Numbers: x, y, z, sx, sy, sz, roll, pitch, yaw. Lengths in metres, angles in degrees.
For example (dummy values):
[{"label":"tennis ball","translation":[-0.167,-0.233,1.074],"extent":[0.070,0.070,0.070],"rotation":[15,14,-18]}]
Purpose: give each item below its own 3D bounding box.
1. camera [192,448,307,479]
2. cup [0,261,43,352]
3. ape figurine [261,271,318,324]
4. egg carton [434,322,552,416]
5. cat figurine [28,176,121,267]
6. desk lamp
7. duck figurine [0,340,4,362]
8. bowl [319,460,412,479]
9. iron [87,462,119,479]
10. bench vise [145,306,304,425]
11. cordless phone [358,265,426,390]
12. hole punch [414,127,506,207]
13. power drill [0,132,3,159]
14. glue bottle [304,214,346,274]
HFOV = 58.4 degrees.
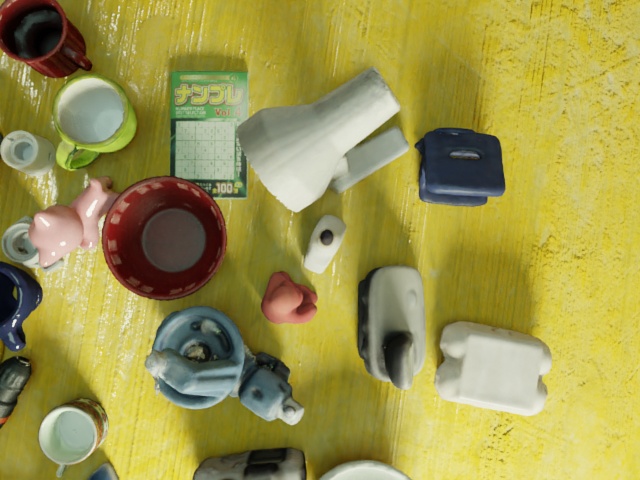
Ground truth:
[{"label":"camera","translation":[-0.084,0.346,0.720],"extent":[0.143,0.101,0.137],"rotation":[-6,87,-1]},{"label":"cup","translation":[-0.392,0.084,0.732],"extent":[0.091,0.095,0.118],"rotation":[-28,87,-2]},{"label":"ape figurine","translation":[-0.043,0.077,0.741],"extent":[0.076,0.092,0.078],"rotation":[-23,87,-2]},{"label":"egg carton","translation":[0.227,0.167,0.751],"extent":[0.150,0.069,0.107],"rotation":[10,87,0]},{"label":"cat figurine","translation":[-0.315,-0.029,0.729],"extent":[0.067,0.117,0.128],"rotation":[40,87,2]},{"label":"desk lamp","translation":[0.013,-0.124,0.692],"extent":[0.203,0.213,0.118],"rotation":[-32,87,-2]},{"label":"duck figurine","translation":[-0.463,0.137,0.733],"extent":[0.077,0.086,0.104],"rotation":[-12,87,-1]},{"label":"bowl","translation":[0.056,0.357,0.735],"extent":[0.167,0.074,0.167],"rotation":[0,87,-1]},{"label":"iron","translation":[-0.306,0.420,0.691],"extent":[0.118,0.141,0.258],"rotation":[9,87,0]},{"label":"bench vise","translation":[-0.112,0.147,0.671],"extent":[0.207,0.219,0.121],"rotation":[13,86,0]},{"label":"cordless phone","translation":[0.096,0.104,0.695],"extent":[0.094,0.185,0.148],"rotation":[-4,87,-1]},{"label":"hole punch","translation":[0.184,-0.100,0.755],"extent":[0.108,0.091,0.101],"rotation":[3,87,-1]},{"label":"power drill","translation":[-0.492,-0.151,0.687],"extent":[0.229,0.208,0.076],"rotation":[38,87,1]},{"label":"glue bottle","translation":[0.006,0.003,0.705],"extent":[0.037,0.173,0.078],"rotation":[24,87,1]}]
